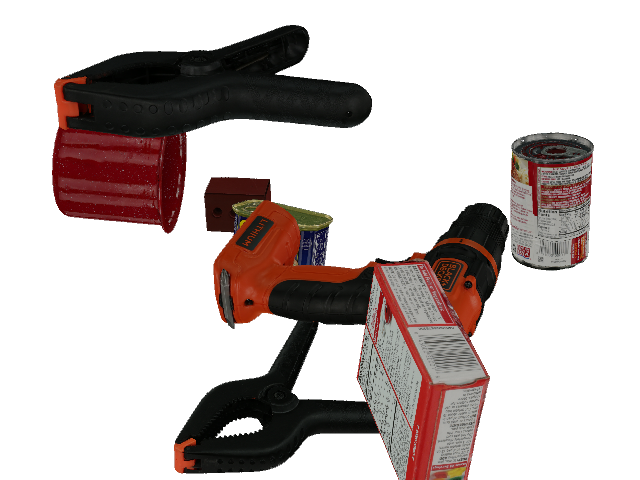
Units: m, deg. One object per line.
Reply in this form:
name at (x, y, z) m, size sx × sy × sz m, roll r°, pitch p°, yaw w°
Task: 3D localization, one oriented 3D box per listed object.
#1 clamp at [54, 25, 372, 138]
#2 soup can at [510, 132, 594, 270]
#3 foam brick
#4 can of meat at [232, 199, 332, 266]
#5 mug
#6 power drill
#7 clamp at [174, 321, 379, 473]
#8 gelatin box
clamp at (-0.065, -0.093, 0.617) m, size 0.171 × 0.039 × 0.120 m, roll -3°, pitch 25°, yaw -11°
soup can at (0.198, -0.033, 0.916) m, size 0.068 × 0.102 × 0.068 m, roll -4°, pitch 24°, yaw 1°
foam brick at (-0.102, -0.044, 1.322) m, size 0.078 × 0.053 × 0.051 m, roll 2°, pitch 28°, yaw 6°
can of meat at (-0.043, 0.011, 1.093) m, size 0.102 × 0.084 × 0.057 m, roll 14°, pitch 18°, yaw 25°
mug at (-0.146, -0.057, 0.798) m, size 0.081 × 0.093 × 0.117 m, roll 5°, pitch 9°, yaw 3°
power drill at (0.032, 0.018, 0.767) m, size 0.188 × 0.057 × 0.184 m, roll 8°, pitch 34°, yaw 21°
clamp at (-0.025, 0.145, 0.895) m, size 0.209 × 0.036 × 0.165 m, roll -27°, pitch 45°, yaw -37°
gelatin box at (0.045, 0.063, 0.490) m, size 0.030 × 0.073 × 0.089 m, roll -4°, pitch 35°, yaw -14°
